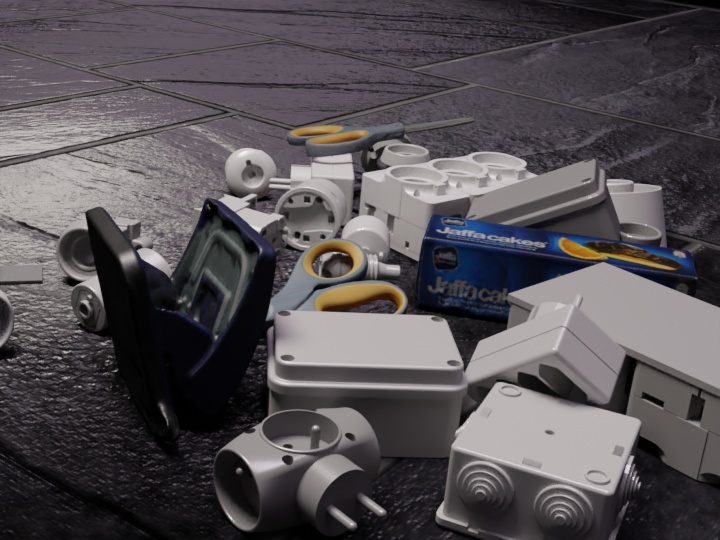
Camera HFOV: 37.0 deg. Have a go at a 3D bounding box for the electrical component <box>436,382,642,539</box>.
[{"bbox_3d":[0.097,0.105,0.569,0.100,0.048,0.100,14,24,20],"label":"electrical component"}]

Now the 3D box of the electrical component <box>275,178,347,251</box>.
[{"bbox_3d":[-0.040,-0.049,0.910,0.055,0.055,0.047,9,19,9],"label":"electrical component"}]

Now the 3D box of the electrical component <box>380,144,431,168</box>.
[{"bbox_3d":[0.042,-0.088,1.020,0.048,0.055,0.066,3,22,-6],"label":"electrical component"}]

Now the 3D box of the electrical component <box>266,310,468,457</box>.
[{"bbox_3d":[0.001,0.065,0.634,0.113,0.057,0.078,2,22,-7],"label":"electrical component"}]

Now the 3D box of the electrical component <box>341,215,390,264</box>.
[{"bbox_3d":[0.005,-0.026,0.881,0.040,0.040,0.078,5,22,0],"label":"electrical component"}]

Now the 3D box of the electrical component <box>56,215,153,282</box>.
[{"bbox_3d":[-0.198,-0.017,0.810,0.066,0.048,0.055,9,15,9],"label":"electrical component"}]

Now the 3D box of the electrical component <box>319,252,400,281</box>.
[{"bbox_3d":[0.000,0.000,0.825,0.061,0.035,0.035,5,22,-7],"label":"electrical component"}]

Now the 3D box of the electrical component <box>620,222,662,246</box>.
[{"bbox_3d":[0.225,-0.012,0.887,0.040,0.046,0.040,4,22,-2],"label":"electrical component"}]

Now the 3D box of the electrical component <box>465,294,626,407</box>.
[{"bbox_3d":[0.113,0.045,0.635,0.047,0.083,0.075,41,53,-15],"label":"electrical component"}]

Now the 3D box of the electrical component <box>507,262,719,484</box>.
[{"bbox_3d":[0.194,0.063,0.678,0.105,0.060,0.186,-15,30,-41],"label":"electrical component"}]

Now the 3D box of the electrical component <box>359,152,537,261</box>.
[{"bbox_3d":[0.084,-0.062,0.959,0.150,0.061,0.089,-13,29,-38],"label":"electrical component"}]

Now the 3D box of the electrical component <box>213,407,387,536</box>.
[{"bbox_3d":[-0.020,0.107,0.543,0.077,0.044,0.079,-14,29,-38],"label":"electrical component"}]

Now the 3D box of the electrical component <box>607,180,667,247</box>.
[{"bbox_3d":[0.232,-0.050,0.992,0.099,0.064,0.099,-2,10,0],"label":"electrical component"}]

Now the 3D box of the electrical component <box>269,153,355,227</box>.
[{"bbox_3d":[-0.046,-0.077,0.986,0.076,0.047,0.083,3,22,-4],"label":"electrical component"}]

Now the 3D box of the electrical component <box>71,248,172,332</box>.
[{"bbox_3d":[-0.166,0.016,0.742,0.044,0.044,0.065,19,31,31],"label":"electrical component"}]

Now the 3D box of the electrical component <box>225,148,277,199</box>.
[{"bbox_3d":[-0.108,-0.095,1.023,0.048,0.048,0.062,-2,16,-17],"label":"electrical component"}]

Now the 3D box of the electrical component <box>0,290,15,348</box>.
[{"bbox_3d":[-0.252,0.028,0.686,0.066,0.048,0.055,-15,22,-40],"label":"electrical component"}]

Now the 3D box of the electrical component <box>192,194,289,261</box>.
[{"bbox_3d":[-0.096,-0.028,0.864,0.064,0.042,0.081,16,25,22],"label":"electrical component"}]

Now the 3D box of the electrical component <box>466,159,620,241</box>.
[{"bbox_3d":[0.147,-0.040,0.866,0.113,0.057,0.078,-17,15,19],"label":"electrical component"}]
